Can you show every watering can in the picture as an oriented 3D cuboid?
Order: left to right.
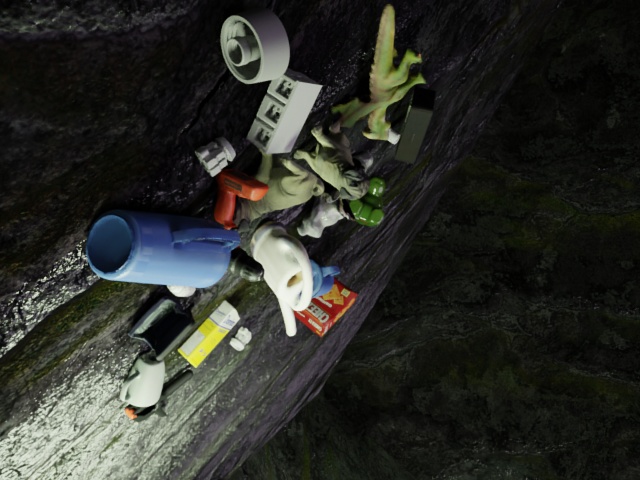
[{"bbox_3d":[-0.097,0.094,1.318,0.105,0.228,0.339,-20,149,-26],"label":"watering can"}]

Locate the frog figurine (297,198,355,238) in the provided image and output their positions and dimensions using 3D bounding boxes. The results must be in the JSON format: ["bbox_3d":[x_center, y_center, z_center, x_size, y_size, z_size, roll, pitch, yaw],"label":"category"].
[{"bbox_3d":[0.005,-0.075,1.498,0.158,0.123,0.138,-21,180,18],"label":"frog figurine"}]

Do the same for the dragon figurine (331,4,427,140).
[{"bbox_3d":[0.125,-0.362,1.245,0.242,0.124,0.405,-46,154,2],"label":"dragon figurine"}]
